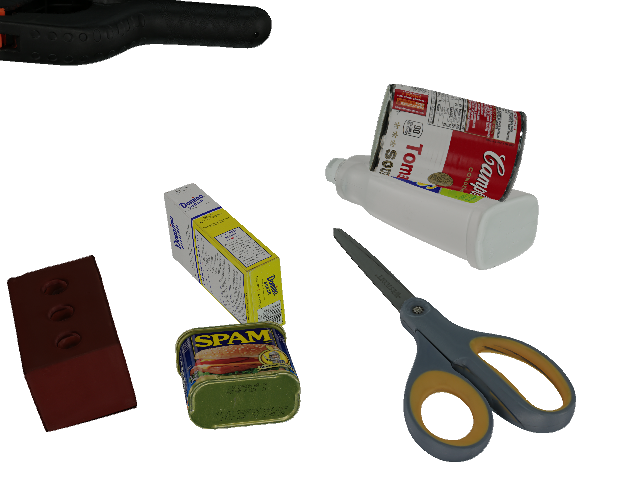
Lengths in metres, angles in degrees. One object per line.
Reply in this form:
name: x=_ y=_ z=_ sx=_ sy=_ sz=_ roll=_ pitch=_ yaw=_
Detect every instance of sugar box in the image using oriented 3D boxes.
sugar box: x=-0.103 y=0.018 z=1.139 sx=0.048 sy=0.093 sz=0.176 roll=-22 pitch=42 yaw=-24

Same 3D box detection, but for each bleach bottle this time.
bleach bottle: x=0.097 y=-0.043 z=1.109 sx=0.102 sy=0.068 sz=0.251 roll=-18 pitch=28 yaw=-41

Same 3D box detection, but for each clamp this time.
clamp: x=-0.129 y=-0.141 z=0.646 sx=0.171 sy=0.039 sz=0.120 roll=-10 pitch=31 yaw=-29

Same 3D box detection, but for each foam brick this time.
foam brick: x=-0.139 y=0.057 z=0.596 sx=0.053 sy=0.051 sz=0.078 roll=-16 pitch=43 yaw=-13

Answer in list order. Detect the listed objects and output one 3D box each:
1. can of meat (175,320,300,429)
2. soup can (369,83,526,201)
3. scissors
can of meat: x=-0.072 y=0.119 z=0.939 sx=0.102 sy=0.057 sz=0.084 roll=-4 pitch=27 yaw=-12
soup can: x=0.092 y=-0.072 z=0.783 sx=0.102 sy=0.068 sz=0.068 roll=13 pitch=0 yaw=-1
scissors: x=0.047 y=0.056 z=0.595 sx=0.096 sy=0.016 sz=0.202 roll=-34 pitch=46 yaw=-30
